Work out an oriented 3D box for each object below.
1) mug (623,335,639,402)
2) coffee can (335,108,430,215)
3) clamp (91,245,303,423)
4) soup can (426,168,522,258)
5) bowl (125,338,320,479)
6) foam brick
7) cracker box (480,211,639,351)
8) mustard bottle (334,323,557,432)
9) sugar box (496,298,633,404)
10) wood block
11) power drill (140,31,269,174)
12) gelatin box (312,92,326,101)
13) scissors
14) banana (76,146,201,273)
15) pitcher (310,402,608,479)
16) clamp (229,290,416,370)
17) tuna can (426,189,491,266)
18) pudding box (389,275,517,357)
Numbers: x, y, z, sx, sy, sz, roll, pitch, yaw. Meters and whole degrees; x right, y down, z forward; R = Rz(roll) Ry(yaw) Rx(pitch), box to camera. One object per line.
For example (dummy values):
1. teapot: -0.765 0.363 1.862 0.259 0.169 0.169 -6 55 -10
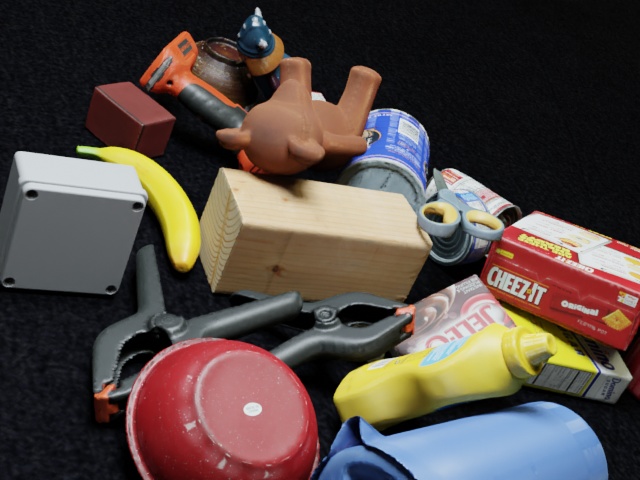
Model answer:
1. mug: 0.373 0.136 1.121 0.093 0.082 0.117 11 33 -21
2. coffee can: 0.072 -0.076 1.215 0.102 0.103 0.140 22 31 -5
3. clamp: -0.134 0.075 0.895 0.165 0.036 0.209 20 37 24
4. soup can: 0.174 -0.033 1.242 0.068 0.068 0.102 -10 36 -44
5. bowl: -0.061 0.135 0.801 0.162 0.055 0.162 16 52 -22
6. foam brick: -0.206 -0.127 1.153 0.078 0.053 0.051 39 34 21
7. cracker box: 0.277 0.038 1.155 0.164 0.072 0.213 23 17 17
8. mustard bottle: 0.109 0.110 0.880 0.096 0.192 0.058 -16 84 -52
9. sugar box: 0.224 0.110 1.095 0.176 0.048 0.093 11 33 -20
10. wood block: -0.007 0.002 1.057 0.205 0.091 0.090 7 35 -27
11. power drill: -0.104 -0.155 1.220 0.187 0.057 0.184 38 22 -7
12. gelatin box: -0.001 -0.141 1.285 0.073 0.030 0.089 58 14 2
13. scissors: 0.151 -0.037 1.119 0.096 0.016 0.201 15 22 10
14. banana: -0.166 -0.037 1.064 0.069 0.037 0.198 -26 54 -31
15. pitcher: 0.117 0.207 0.812 0.242 0.149 0.145 -6 27 -45
16. clamp: 0.000 0.086 0.945 0.171 0.039 0.120 -3 42 4
17. tuna can: 0.150 -0.014 1.192 0.033 0.086 0.086 -9 44 -40
18. pudding box: 0.125 0.094 1.009 0.113 0.039 0.090 -26 48 -9
